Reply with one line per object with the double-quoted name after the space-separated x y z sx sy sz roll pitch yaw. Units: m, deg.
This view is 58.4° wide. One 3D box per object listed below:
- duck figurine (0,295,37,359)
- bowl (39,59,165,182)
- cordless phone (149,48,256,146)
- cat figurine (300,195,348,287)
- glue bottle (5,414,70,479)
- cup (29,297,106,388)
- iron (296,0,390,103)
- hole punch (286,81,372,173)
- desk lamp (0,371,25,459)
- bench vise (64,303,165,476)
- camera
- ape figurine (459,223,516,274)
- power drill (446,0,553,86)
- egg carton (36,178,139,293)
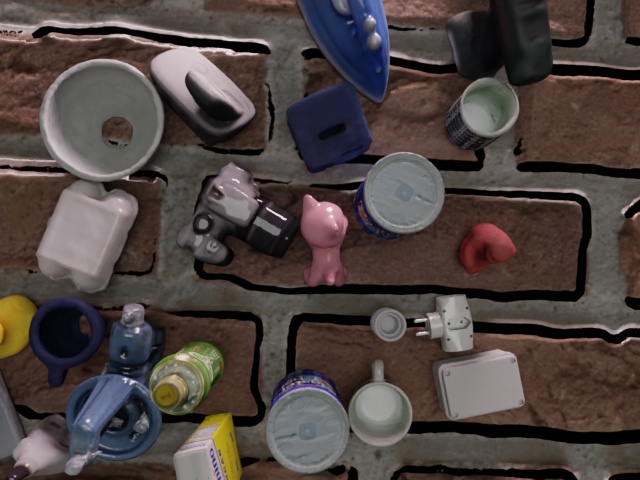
-0.440 0.121 0.775 0.104 0.086 0.077 -44 89 -4 "duck figurine"
-0.294 -0.161 0.802 0.167 0.074 0.167 0 87 -3 "bowl"
-0.163 -0.207 0.756 0.147 0.185 0.094 41 86 0 "cordless phone"
0.007 0.003 0.786 0.067 0.117 0.128 -5 87 -2 "cat figurine"
-0.351 0.273 0.728 0.078 0.173 0.037 36 86 0 "glue bottle"
-0.331 0.135 0.775 0.091 0.095 0.118 10 86 -2 "cup"
0.044 -0.328 0.793 0.118 0.141 0.258 -23 88 -3 "iron"
0.016 -0.157 0.808 0.108 0.091 0.101 -25 88 -3 "hole punch"
-0.483 0.209 0.705 0.118 0.213 0.203 -24 88 -3 "desk lamp"
-0.267 0.189 0.712 0.121 0.219 0.207 -9 87 -3 "bench vise"
-0.106 -0.019 0.790 0.137 0.100 0.143 30 86 -1 "camera"
0.242 0.013 0.809 0.078 0.092 0.076 8 87 -2 "ape figurine"
0.237 -0.307 0.767 0.075 0.208 0.230 -16 88 -3 "power drill"
-0.321 -0.007 0.796 0.107 0.069 0.150 21 86 -1 "egg carton"
